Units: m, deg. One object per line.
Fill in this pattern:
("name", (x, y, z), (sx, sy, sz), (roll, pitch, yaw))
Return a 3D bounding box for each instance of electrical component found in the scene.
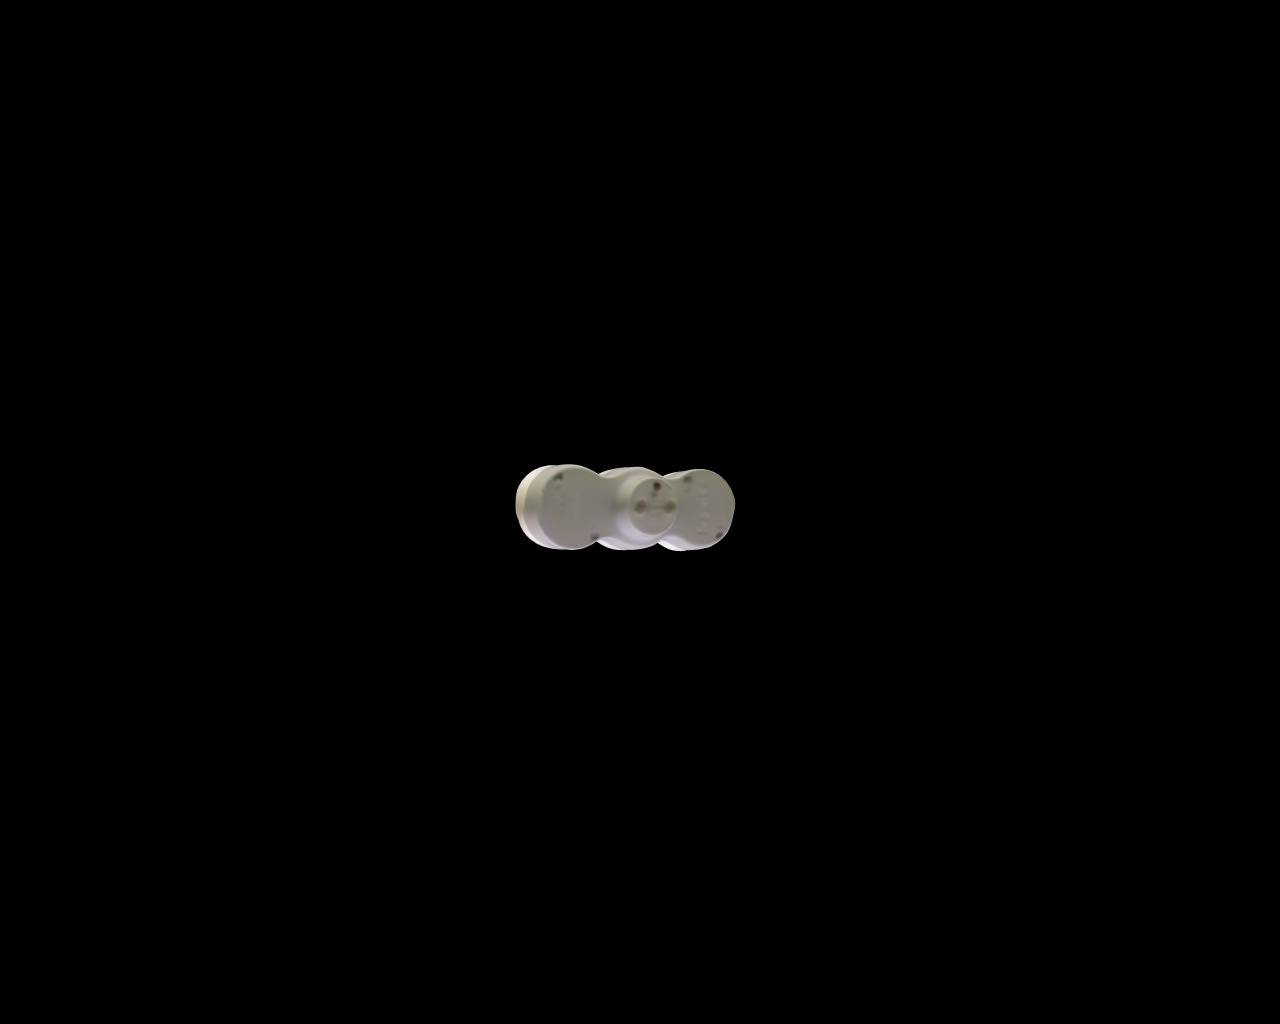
("electrical component", (0.001, -0.003, 0.650), (0.138, 0.052, 0.073), (2, -3, -27))
